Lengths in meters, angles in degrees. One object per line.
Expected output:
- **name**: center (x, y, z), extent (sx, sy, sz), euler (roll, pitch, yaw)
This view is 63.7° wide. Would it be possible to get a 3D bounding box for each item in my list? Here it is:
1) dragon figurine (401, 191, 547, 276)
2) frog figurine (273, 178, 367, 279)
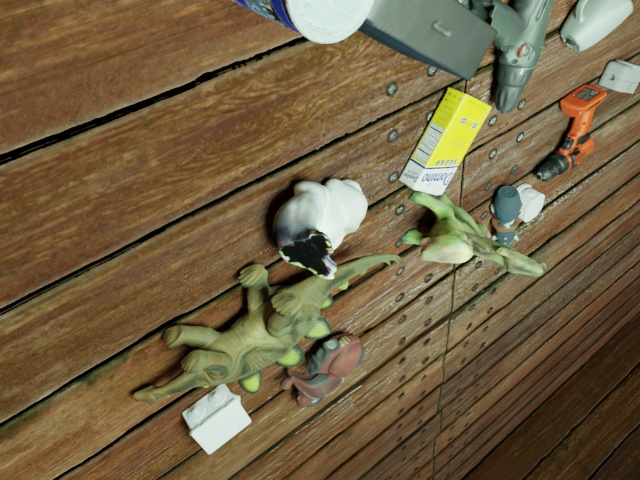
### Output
- **dragon figurine**: center (0.297, 0.012, 0.948), extent (0.410, 0.246, 0.120), euler (4, 114, -42)
- **frog figurine**: center (0.002, -0.038, 0.759), extent (0.134, 0.122, 0.163), euler (59, 40, -41)
